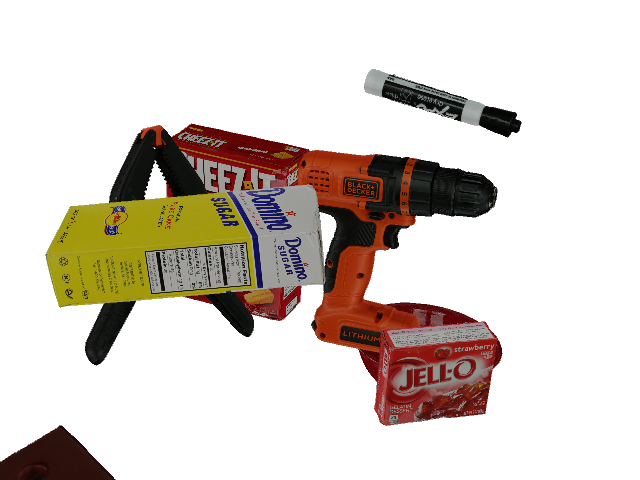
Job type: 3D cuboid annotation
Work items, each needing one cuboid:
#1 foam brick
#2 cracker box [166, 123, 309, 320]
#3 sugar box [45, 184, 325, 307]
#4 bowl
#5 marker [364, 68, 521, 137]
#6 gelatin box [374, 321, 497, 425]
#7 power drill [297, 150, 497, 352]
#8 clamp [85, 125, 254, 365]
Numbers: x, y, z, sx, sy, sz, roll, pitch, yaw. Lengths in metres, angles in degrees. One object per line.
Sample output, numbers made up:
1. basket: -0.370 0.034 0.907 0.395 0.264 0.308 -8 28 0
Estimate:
1. foam brick: -0.116 0.135 0.490 0.052 0.051 0.078 -31 43 -30
2. cracker box: -0.106 -0.020 1.315 0.164 0.214 0.072 14 29 18
3. sugar box: -0.087 0.001 0.720 0.176 0.048 0.093 -8 23 0
4. bowl: 0.109 0.126 1.136 0.162 0.055 0.162 5 24 -2
5. marker: 0.090 -0.102 0.793 0.121 0.020 0.020 20 7 19
6. gelatin box: 0.089 0.104 0.835 0.089 0.073 0.030 -4 29 -14
7. power drill: 0.066 0.012 0.999 0.185 0.188 0.057 10 20 17
8. clamp: -0.133 0.003 0.962 0.164 0.210 0.036 1 -1 -35
